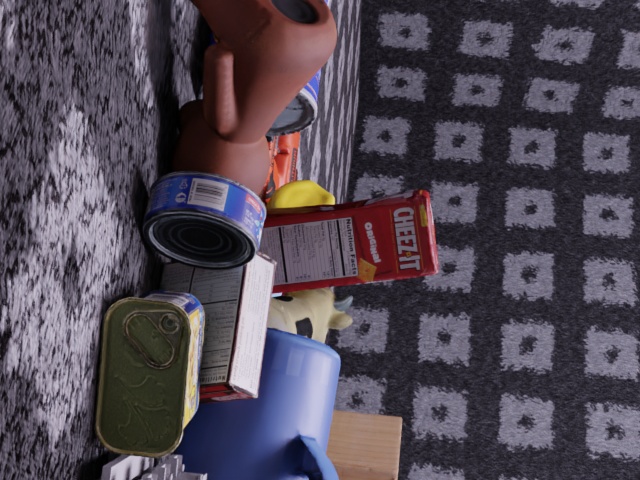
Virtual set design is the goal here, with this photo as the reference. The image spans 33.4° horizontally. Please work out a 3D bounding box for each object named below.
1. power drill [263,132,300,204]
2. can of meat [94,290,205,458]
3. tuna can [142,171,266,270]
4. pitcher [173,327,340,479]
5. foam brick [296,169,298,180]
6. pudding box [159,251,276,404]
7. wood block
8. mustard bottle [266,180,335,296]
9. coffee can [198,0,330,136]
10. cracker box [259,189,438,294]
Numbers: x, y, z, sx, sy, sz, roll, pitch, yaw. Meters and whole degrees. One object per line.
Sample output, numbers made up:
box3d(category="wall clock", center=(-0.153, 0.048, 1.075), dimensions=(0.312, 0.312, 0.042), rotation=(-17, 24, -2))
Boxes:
box3d(category="power drill", center=(-0.061, -0.112, 1.147), dimensions=(0.187, 0.057, 0.184), rotation=(45, 55, -81))
box3d(category="can of meat", center=(-0.111, 0.085, 0.718), dimensions=(0.084, 0.057, 0.102), rotation=(-49, 144, -86))
box3d(category="tuna can", center=(-0.083, -0.012, 0.763), dimensions=(0.086, 0.086, 0.033), rotation=(88, 10, -61))
box3d(category="pitcher", center=(-0.052, 0.193, 0.827), dimensions=(0.145, 0.149, 0.243), rotation=(91, 12, -78))
box3d(category="foam brick", center=(-0.056, -0.067, 1.285), dimensions=(0.078, 0.051, 0.053), rotation=(46, 49, -84))
box3d(category="pudding box", center=(-0.084, 0.066, 0.806), dimensions=(0.039, 0.090, 0.113), rotation=(34, 54, -47))
box3d(category="wood block", center=(-0.014, 0.252, 1.212), dimensions=(0.090, 0.206, 0.091), rotation=(-77, 171, -58))
box3d(category="mustard bottle", center=(-0.056, 0.029, 1.115), dimensions=(0.192, 0.058, 0.096), rotation=(-60, 169, 32))
box3d(category="coffee can", center=(-0.046, -0.176, 0.936), dimensions=(0.103, 0.103, 0.140), rotation=(84, 11, -68))
box3d(category="cracker box", center=(-0.006, 0.001, 0.939), dimensions=(0.164, 0.214, 0.072), rotation=(-41, 123, -82))
